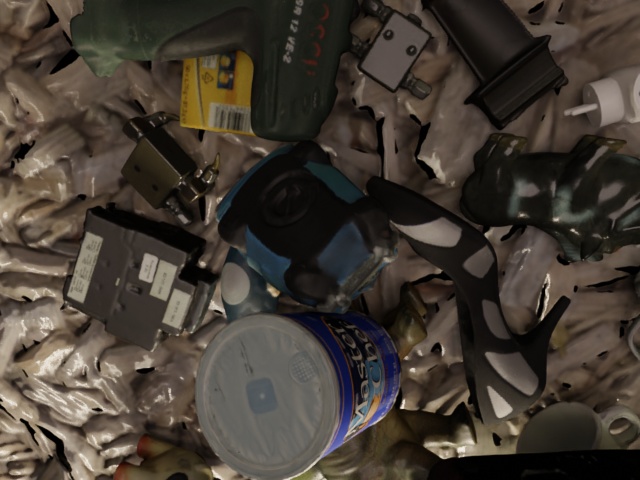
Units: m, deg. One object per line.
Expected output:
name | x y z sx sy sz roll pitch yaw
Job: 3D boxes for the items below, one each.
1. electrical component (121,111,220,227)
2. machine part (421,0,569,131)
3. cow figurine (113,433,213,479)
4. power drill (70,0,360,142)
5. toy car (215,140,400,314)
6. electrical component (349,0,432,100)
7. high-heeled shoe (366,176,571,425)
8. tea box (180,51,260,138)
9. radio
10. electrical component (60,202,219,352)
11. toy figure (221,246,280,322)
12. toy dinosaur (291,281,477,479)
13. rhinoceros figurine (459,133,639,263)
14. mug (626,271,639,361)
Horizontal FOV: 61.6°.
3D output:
electrical component | -0.143 -0.072 0.510 0.102 0.045 0.078 43 132 0
machine part | 0.141 -0.167 0.455 0.084 0.039 0.139 -35 97 18
cow figurine | -0.151 0.318 0.577 0.127 0.085 0.194 8 103 12
power drill | -0.069 -0.191 0.389 0.207 0.086 0.231 2 106 -4
toy car | -0.001 -0.001 0.435 0.109 0.102 0.162 -48 52 -6
electrical component | 0.066 -0.167 0.471 0.094 0.021 0.063 35 104 -1
high-heeled shoe | 0.111 0.060 0.479 0.249 0.086 0.145 33 100 -9
tea box | -0.060 -0.176 0.462 0.098 0.068 0.169 10 102 3
radio | 0.190 0.236 0.420 0.230 0.073 0.131 1 113 -11
electrical component | -0.173 0.040 0.529 0.134 0.058 0.114 25 106 1
toy figure | -0.064 0.008 0.508 0.064 0.058 0.154 2 102 6
toy dinosaur | 0.052 0.207 0.518 0.199 0.105 0.471 -19 90 18
rhinoceros figurine | 0.218 -0.034 0.455 0.190 0.073 0.112 10 102 5
mug | 0.320 0.067 0.468 0.107 0.081 0.109 49 129 2
